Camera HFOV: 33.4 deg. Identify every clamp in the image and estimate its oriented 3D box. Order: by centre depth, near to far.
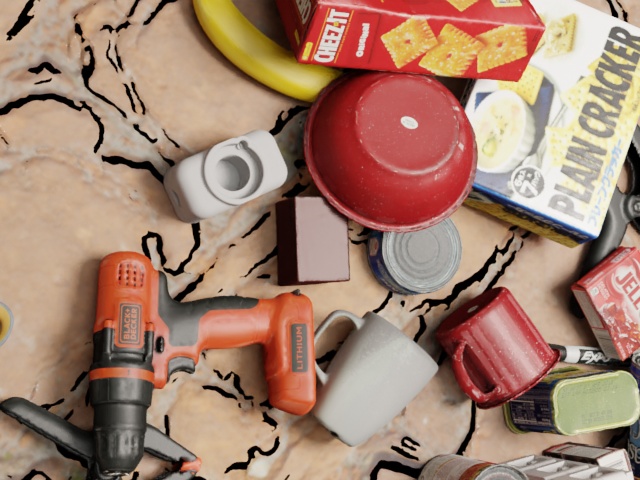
[{"bbox_3d":[-0.184,0.198,0.870,0.171,0.039,0.120,11,81,-19],"label":"clamp"},{"bbox_3d":[0.305,-0.026,1.080,0.164,0.036,0.210,-17,95,-22],"label":"clamp"}]

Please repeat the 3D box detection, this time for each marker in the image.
[{"bbox_3d":[0.269,0.115,1.063,0.121,0.020,0.020,6,83,-20],"label":"marker"}]

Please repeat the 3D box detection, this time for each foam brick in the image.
[{"bbox_3d":[-0.006,0.001,0.949,0.051,0.053,0.078,0,86,-22],"label":"foam brick"}]

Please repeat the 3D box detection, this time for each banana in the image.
[{"bbox_3d":[-0.045,-0.174,0.959,0.197,0.037,0.069,39,73,-14],"label":"banana"}]

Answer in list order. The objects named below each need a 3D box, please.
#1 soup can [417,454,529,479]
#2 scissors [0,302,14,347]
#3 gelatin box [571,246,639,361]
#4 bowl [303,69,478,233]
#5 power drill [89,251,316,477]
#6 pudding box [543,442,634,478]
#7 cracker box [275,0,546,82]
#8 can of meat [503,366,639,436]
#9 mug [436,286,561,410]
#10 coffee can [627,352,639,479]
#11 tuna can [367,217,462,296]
[{"bbox_3d":[0.137,0.230,0.957,0.068,0.102,0.068,2,84,-21],"label":"soup can"},{"bbox_3d":[-0.320,0.104,0.839,0.096,0.016,0.201,33,75,-15],"label":"scissors"},{"bbox_3d":[0.296,0.061,1.043,0.073,0.030,0.089,-35,106,-18],"label":"gelatin box"},{"bbox_3d":[0.069,-0.090,0.929,0.162,0.055,0.162,3,72,-11],"label":"bowl"},{"bbox_3d":[-0.098,0.105,0.889,0.187,0.057,0.184,7,72,-23],"label":"power drill"},{"bbox_3d":[0.262,0.252,1.010,0.039,0.090,0.113,-12,89,-23],"label":"pudding box"},{"bbox_3d":[0.070,-0.222,0.946,0.213,0.072,0.164,2,46,-21],"label":"cracker box"},{"bbox_3d":[0.239,0.153,1.013,0.102,0.084,0.057,-6,86,-22],"label":"can of meat"},{"bbox_3d":[0.155,0.102,0.978,0.081,0.093,0.117,54,44,-4],"label":"mug"},{"bbox_3d":[0.349,0.185,1.027,0.102,0.103,0.140,-4,100,-21],"label":"coffee can"},{"bbox_3d":[0.089,0.009,0.996,0.086,0.034,0.086,2,84,-20],"label":"tuna can"}]
